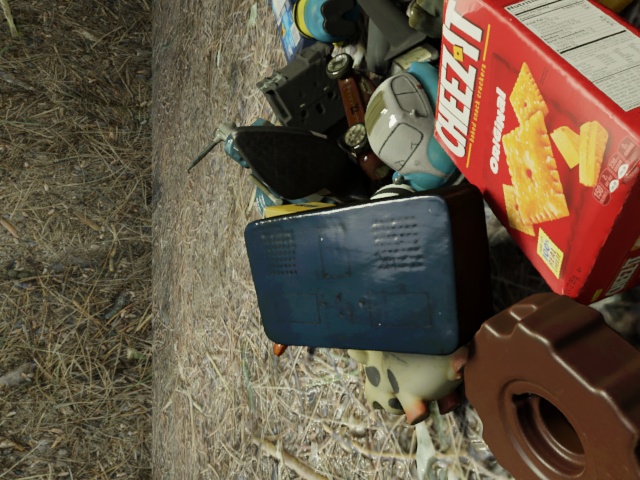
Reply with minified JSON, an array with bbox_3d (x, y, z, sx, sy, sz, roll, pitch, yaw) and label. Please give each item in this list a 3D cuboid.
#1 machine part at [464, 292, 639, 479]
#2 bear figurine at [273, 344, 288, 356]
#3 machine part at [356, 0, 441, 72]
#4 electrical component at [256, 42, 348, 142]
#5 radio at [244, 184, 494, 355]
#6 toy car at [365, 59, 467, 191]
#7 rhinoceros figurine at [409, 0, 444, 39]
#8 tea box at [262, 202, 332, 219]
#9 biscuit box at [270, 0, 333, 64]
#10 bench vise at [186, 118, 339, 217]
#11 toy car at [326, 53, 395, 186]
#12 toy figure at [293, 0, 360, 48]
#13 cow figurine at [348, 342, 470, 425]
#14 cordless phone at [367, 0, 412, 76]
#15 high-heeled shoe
[{"bbox_3d":[0.174,0.128,0.380,0.180,0.056,0.179,52,153,41],"label":"machine part"},{"bbox_3d":[-0.019,0.102,0.811,0.132,0.120,0.195,17,139,23],"label":"bear figurine"},{"bbox_3d":[0.081,-0.247,0.618,0.039,0.138,0.084,-54,18,-14],"label":"machine part"},{"bbox_3d":[-0.009,-0.199,0.780,0.115,0.134,0.058,-36,35,2],"label":"electrical component"},{"bbox_3d":[0.038,0.030,0.496,0.230,0.073,0.131,-7,95,42],"label":"radio"},{"bbox_3d":[0.102,-0.127,0.579,0.109,0.103,0.162,-54,43,47],"label":"toy car"},{"bbox_3d":[0.149,-0.271,0.497,0.190,0.112,0.073,104,-173,-49],"label":"rhinoceros figurine"},{"bbox_3d":[0.004,-0.007,0.669,0.169,0.098,0.068,-20,-61,-70],"label":"tea box"},{"bbox_3d":[-0.035,-0.380,0.936,0.059,0.063,0.203,-55,40,46],"label":"biscuit box"},{"bbox_3d":[-0.073,-0.088,0.859,0.129,0.224,0.240,-63,-3,-14],"label":"bench vise"},{"bbox_3d":[0.058,-0.159,0.681,0.053,0.089,0.202,-28,49,25],"label":"toy car"},{"bbox_3d":[0.009,-0.328,0.781,0.180,0.089,0.082,-102,30,-66],"label":"toy figure"},{"bbox_3d":[0.099,0.123,0.573,0.127,0.085,0.194,64,145,35],"label":"cow figurine"},{"bbox_3d":[0.094,-0.291,0.667,0.147,0.089,0.184,-129,37,-53],"label":"cordless phone"},{"bbox_3d":[-0.020,-0.103,0.674,0.086,0.248,0.145,-54,38,12],"label":"high-heeled shoe"}]
